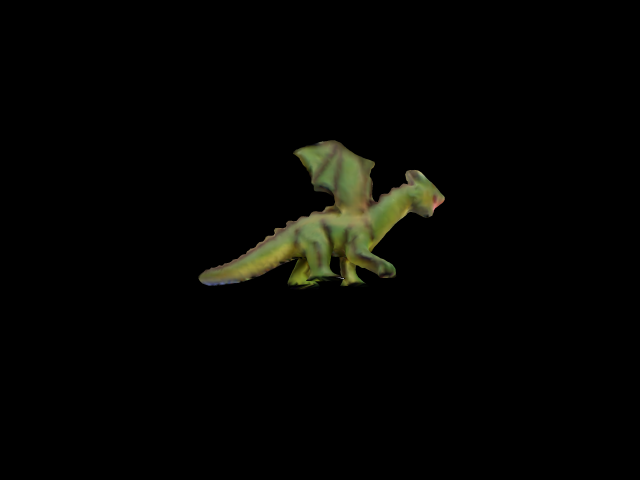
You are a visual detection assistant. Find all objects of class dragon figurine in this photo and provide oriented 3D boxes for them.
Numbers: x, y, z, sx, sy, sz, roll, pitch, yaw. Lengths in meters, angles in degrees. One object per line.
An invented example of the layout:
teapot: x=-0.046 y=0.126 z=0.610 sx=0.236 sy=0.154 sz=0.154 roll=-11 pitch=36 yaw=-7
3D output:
dragon figurine: x=0.003 y=-0.043 z=0.850 sx=0.410 sy=0.245 sz=0.121 roll=0 pitch=-11 yaw=2
